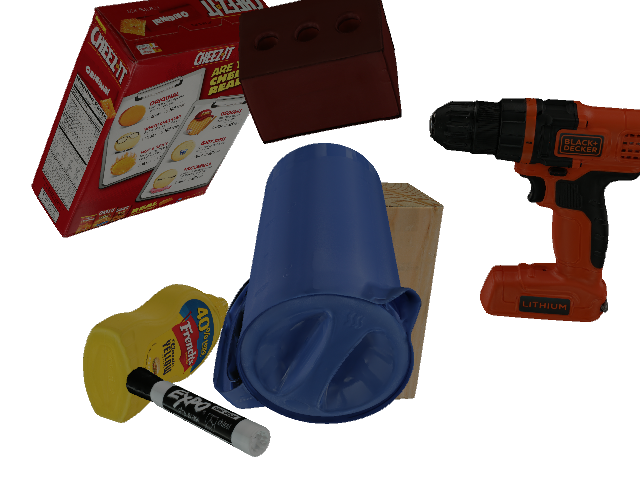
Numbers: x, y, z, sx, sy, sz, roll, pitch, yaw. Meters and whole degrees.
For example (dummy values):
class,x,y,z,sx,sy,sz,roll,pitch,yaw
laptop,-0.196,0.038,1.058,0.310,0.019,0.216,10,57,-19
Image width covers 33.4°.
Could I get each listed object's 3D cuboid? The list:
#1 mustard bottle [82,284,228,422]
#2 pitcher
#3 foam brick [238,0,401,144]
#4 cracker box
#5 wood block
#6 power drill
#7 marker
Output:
class,x,y,z,sx,sy,sz,roll,pitch,yaw
mustard bottle,-0.149,0.096,1.041,0.058,0.096,0.191,11,22,26
pitcher,-0.006,0.028,0.889,0.149,0.145,0.243,6,36,-4
foam brick,0.000,-0.093,0.563,0.078,0.053,0.051,-11,-37,11
cracker box,-0.141,-0.110,0.913,0.163,0.072,0.214,-21,-25,-42
wood block,0.054,0.051,1.089,0.090,0.206,0.091,0,18,-21
power drill,0.177,-0.027,0.882,0.184,0.188,0.057,5,29,7
marker,-0.080,0.105,0.668,0.121,0.020,0.020,18,11,39
